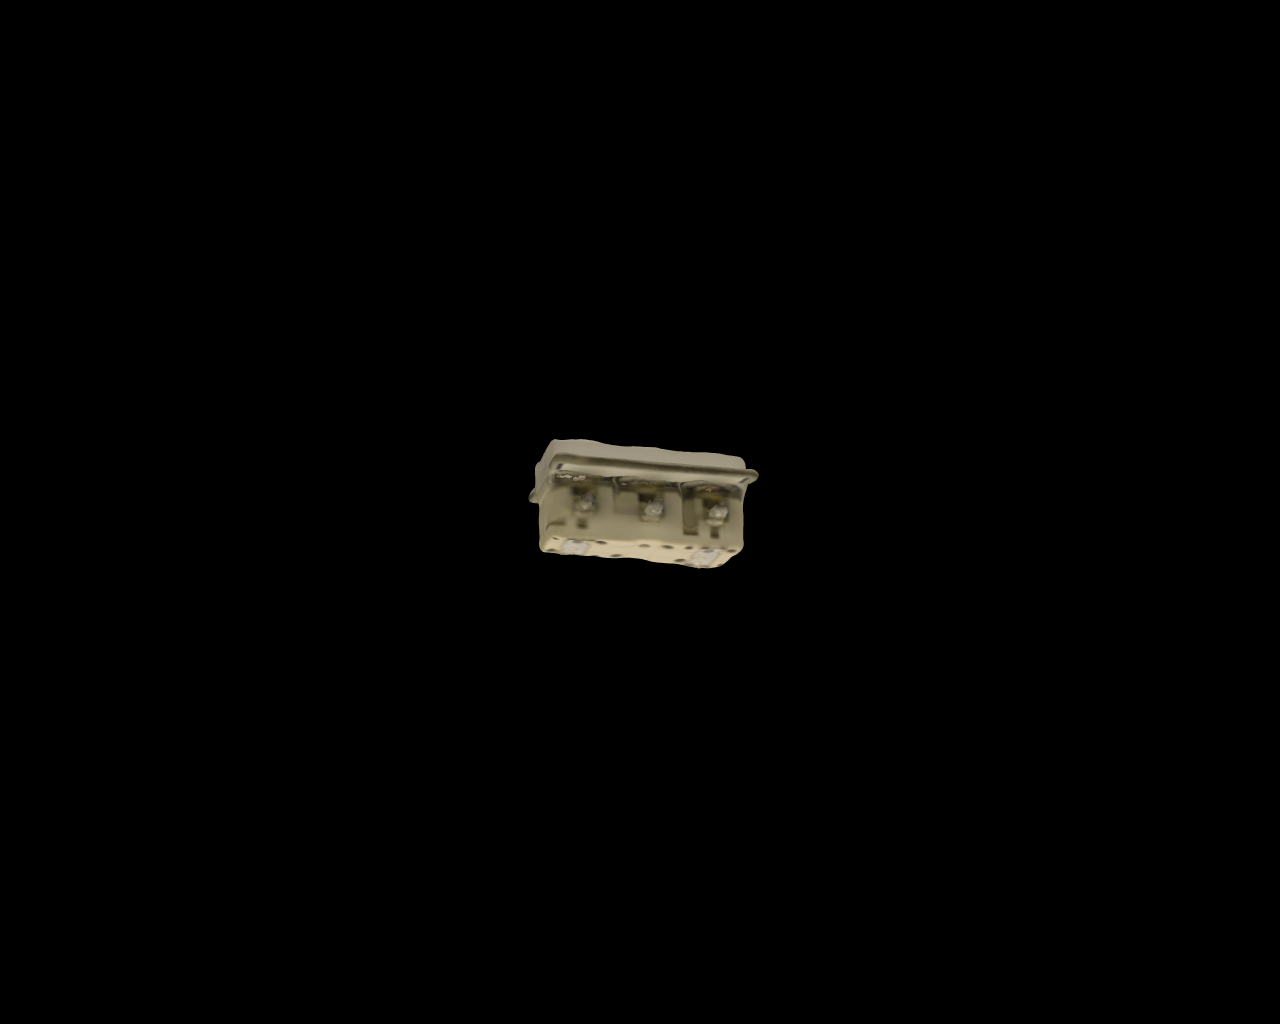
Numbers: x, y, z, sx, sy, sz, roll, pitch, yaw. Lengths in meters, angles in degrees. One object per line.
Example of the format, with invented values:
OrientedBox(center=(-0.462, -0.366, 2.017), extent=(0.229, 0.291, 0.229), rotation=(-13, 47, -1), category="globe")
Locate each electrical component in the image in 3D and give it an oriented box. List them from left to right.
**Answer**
OrientedBox(center=(0.001, -0.003, 0.650), extent=(0.121, 0.063, 0.078), rotation=(6, -19, -16), category="electrical component")
